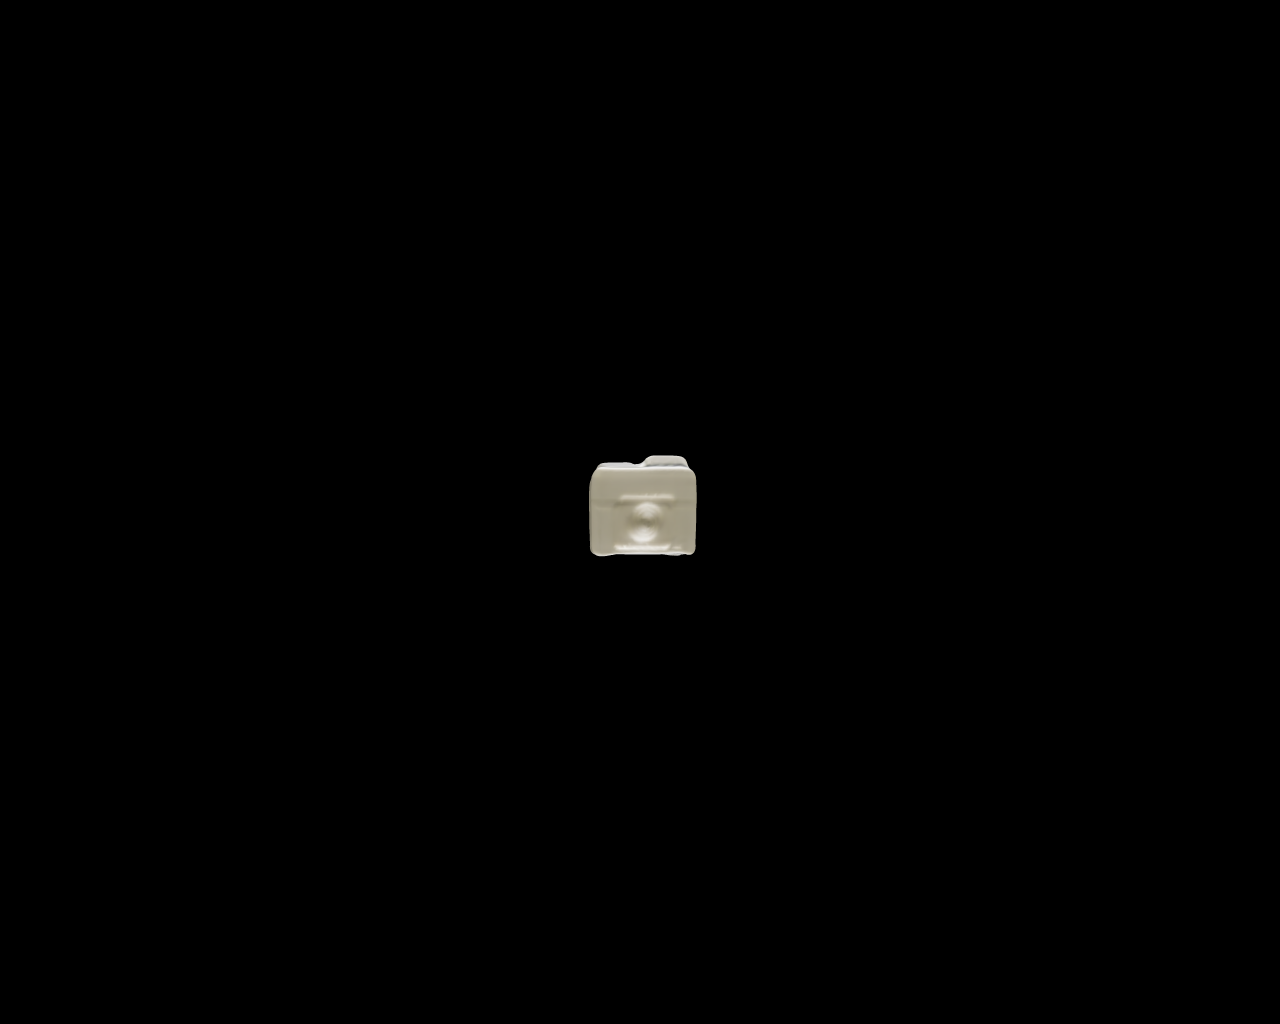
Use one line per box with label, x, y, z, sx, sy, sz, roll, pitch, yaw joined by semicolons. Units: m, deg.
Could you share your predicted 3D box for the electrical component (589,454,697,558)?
electrical component;0.001;-0.003;0.650;0.062;0.061;0.096;0;-2;-4
